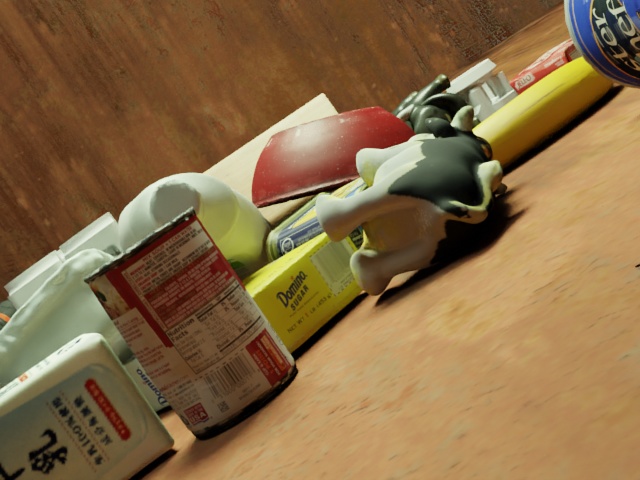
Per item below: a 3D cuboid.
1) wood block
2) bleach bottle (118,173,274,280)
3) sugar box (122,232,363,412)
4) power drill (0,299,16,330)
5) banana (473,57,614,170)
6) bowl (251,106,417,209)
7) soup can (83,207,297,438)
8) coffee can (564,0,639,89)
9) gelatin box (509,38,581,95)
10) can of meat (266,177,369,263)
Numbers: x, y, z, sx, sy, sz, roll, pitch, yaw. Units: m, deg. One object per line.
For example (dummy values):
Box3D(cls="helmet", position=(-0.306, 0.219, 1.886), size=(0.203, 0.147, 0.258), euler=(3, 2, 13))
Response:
Box3D(cls="wood block", position=(-0.049, -0.029, 0.993), size=(0.206, 0.090, 0.090), euler=(-34, -29, 1))
Box3D(cls="bleach bottle", position=(-0.076, 0.000, 0.724), size=(0.102, 0.068, 0.251), euler=(-17, -10, -4))
Box3D(cls="sugar box", position=(-0.053, 0.054, 0.679), size=(0.177, 0.048, 0.093), euler=(-26, 9, 48))
Box3D(cls="power drill", position=(-0.351, 0.131, 0.977), size=(0.188, 0.057, 0.184), euler=(-37, 7, 19))
Box3D(cls="banana", position=(0.149, -0.082, 0.765), size=(0.197, 0.037, 0.070), euler=(-34, -13, -17))
Box3D(cls="bowl", position=(0.011, -0.068, 0.852), size=(0.162, 0.055, 0.162), euler=(-15, 2, 0))
Box3D(cls="soup can", position=(-0.066, 0.043, 0.557), size=(0.068, 0.102, 0.068), euler=(-34, 5, 3))
Box3D(cls="coffee can", position=(0.201, -0.137, 0.569), size=(0.103, 0.103, 0.140), euler=(-34, 6, -2))
Box3D(cls="gelatin box", position=(0.240, -0.177, 1.064), size=(0.073, 0.030, 0.089), euler=(-28, 8, 48))
Box3D(cls="can of meat", position=(0.026, -0.010, 0.723), size=(0.084, 0.057, 0.101), euler=(-27, 8, 38))
